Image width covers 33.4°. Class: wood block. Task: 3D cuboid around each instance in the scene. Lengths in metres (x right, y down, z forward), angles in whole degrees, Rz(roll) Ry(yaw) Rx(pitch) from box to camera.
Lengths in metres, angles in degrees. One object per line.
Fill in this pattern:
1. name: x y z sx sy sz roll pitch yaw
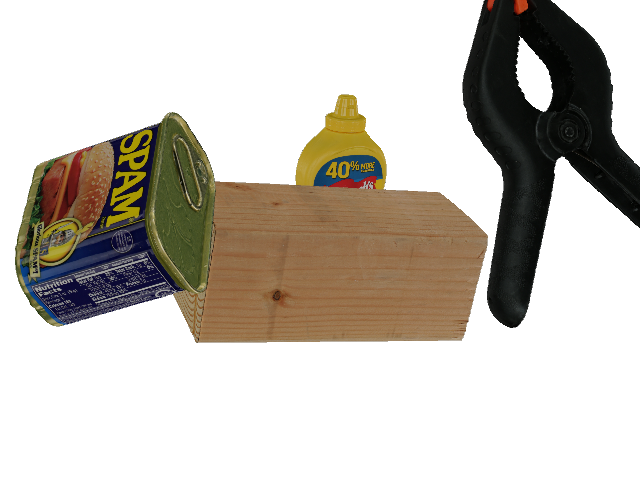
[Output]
1. wood block: 0.005 0.016 0.783 0.205 0.091 0.090 2 24 -22

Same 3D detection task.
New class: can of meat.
1. can of meat: -0.106 -0.010 0.559 0.084 0.102 0.057 -16 -46 16

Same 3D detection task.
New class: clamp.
1. clamp: 0.111 -0.043 0.537 0.120 0.171 0.039 -28 2 -21

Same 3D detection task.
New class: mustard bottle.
1. mustard bottle: 0.021 -0.054 1.096 0.096 0.192 0.058 -5 20 -24
